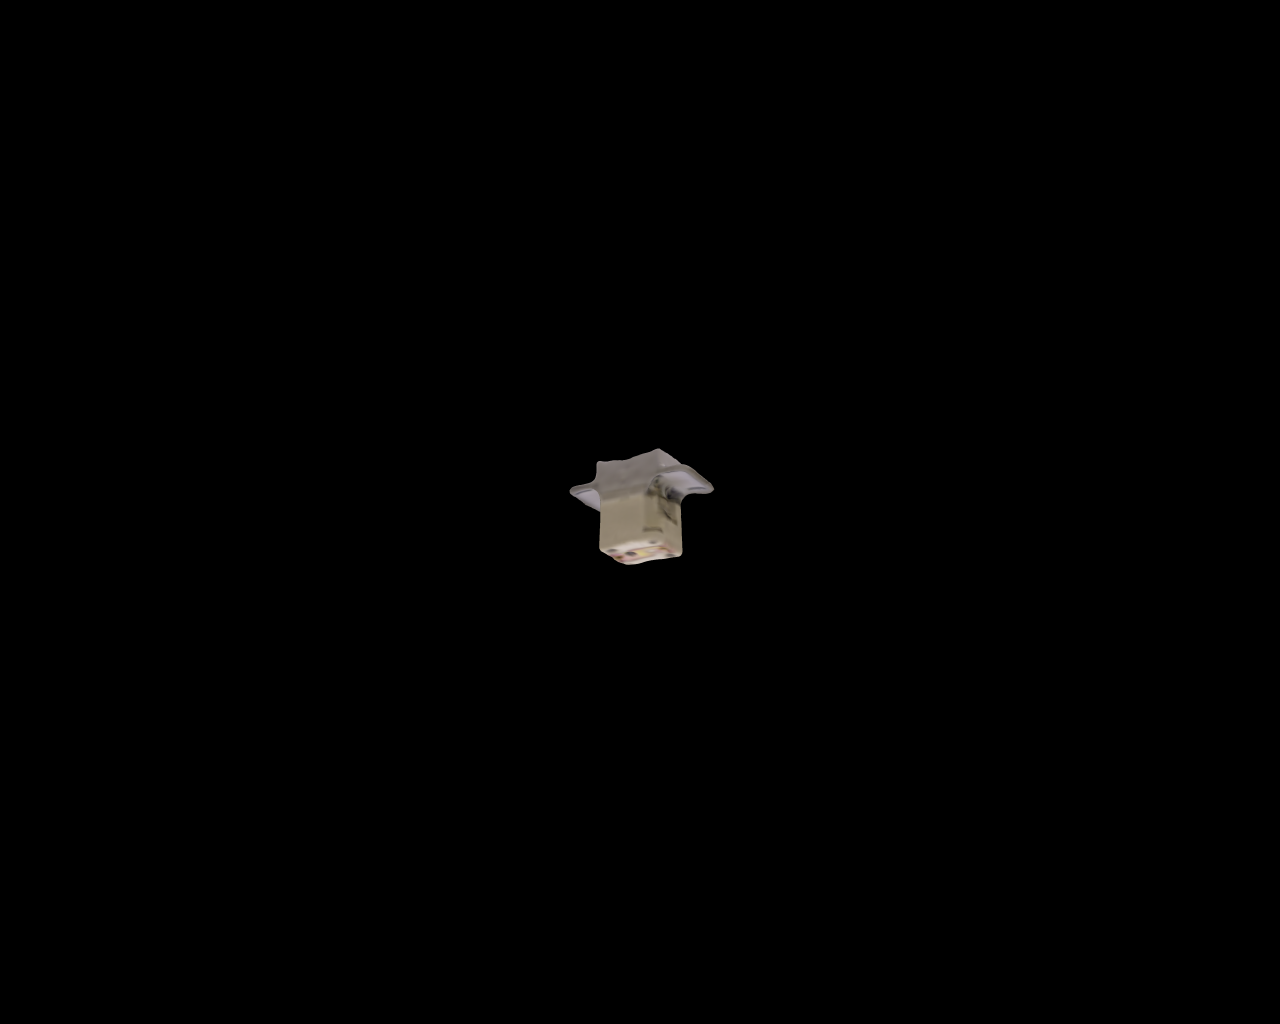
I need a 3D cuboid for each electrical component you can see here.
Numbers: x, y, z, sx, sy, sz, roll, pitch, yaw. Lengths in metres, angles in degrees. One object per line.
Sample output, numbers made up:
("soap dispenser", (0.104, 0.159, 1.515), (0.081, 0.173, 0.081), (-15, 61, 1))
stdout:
("electrical component", (0.001, -0.003, 0.650), (0.081, 0.064, 0.042), (-11, -23, 27))
